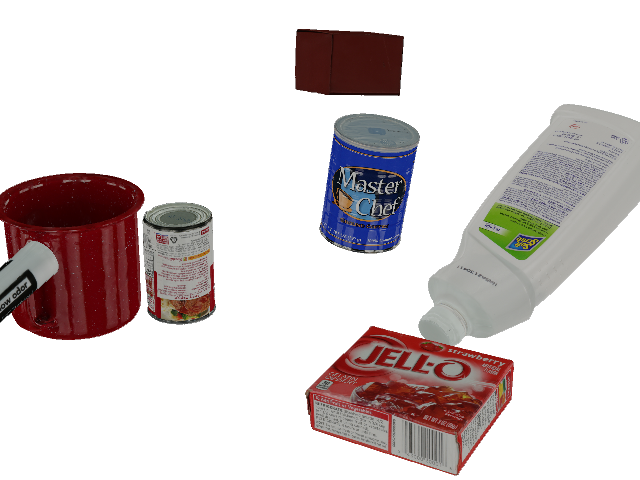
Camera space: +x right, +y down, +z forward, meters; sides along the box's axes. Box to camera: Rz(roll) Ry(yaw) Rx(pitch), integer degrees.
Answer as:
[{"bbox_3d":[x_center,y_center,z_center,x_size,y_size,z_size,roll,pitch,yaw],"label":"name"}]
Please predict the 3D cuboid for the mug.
[{"bbox_3d":[-0.161,0.016,0.675,0.093,0.081,0.117,7,25,12],"label":"mug"}]

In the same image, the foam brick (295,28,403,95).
[{"bbox_3d":[0.024,-0.150,0.899,0.078,0.051,0.053,-5,16,-35],"label":"foam brick"}]

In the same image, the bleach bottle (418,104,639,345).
[{"bbox_3d":[0.157,-0.008,0.819,0.103,0.068,0.250,22,52,40],"label":"bleach bottle"}]

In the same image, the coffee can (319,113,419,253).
[{"bbox_3d":[0.058,-0.070,1.292,0.102,0.140,0.103,6,28,-4],"label":"coffee can"}]

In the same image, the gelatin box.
[{"bbox_3d":[0.048,0.082,0.569,0.089,0.030,0.073,13,30,29],"label":"gelatin box"}]

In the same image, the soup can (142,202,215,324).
[{"bbox_3d":[-0.138,0.021,1.044,0.068,0.102,0.068,1,23,0],"label":"soup can"}]

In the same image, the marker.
[{"bbox_3d":[-0.160,0.042,0.461,0.020,0.020,0.121,0,36,39],"label":"marker"}]
